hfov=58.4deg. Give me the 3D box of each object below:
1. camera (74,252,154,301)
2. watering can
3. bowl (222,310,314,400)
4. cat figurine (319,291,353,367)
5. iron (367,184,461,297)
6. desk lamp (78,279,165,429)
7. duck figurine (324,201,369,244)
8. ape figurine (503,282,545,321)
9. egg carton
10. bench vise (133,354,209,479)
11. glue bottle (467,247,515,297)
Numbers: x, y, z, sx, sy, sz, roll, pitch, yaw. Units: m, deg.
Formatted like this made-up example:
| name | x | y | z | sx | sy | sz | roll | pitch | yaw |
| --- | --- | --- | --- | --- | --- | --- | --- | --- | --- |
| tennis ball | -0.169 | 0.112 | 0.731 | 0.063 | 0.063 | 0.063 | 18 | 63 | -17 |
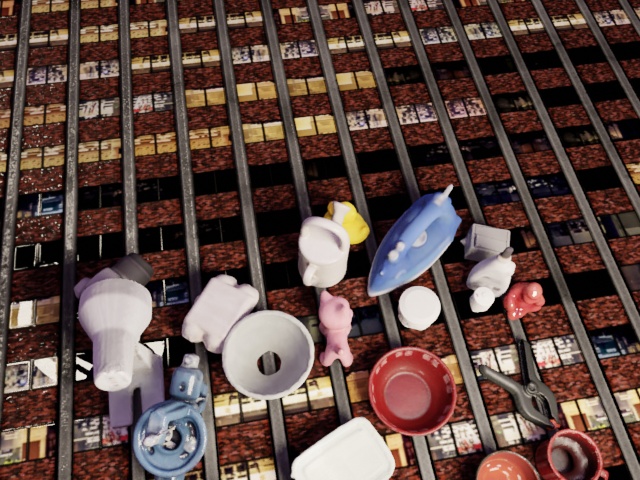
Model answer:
| name | x | y | z | sx | sy | sz | roll | pitch | yaw |
| --- | --- | --- | --- | --- | --- | --- | --- | --- | --- |
| camera | -0.377 | 0.095 | 1.098 | 0.143 | 0.101 | 0.137 | 34 | 66 | 14 |
| watering can | 0.008 | 0.003 | 1.112 | 0.101 | 0.194 | 0.173 | 2 | 62 | -1 |
| bowl | -0.094 | 0.219 | 1.062 | 0.167 | 0.075 | 0.167 | 1 | 62 | -2 |
| cat figurine | 0.031 | 0.163 | 1.073 | 0.067 | 0.118 | 0.128 | -3 | 63 | -4 |
| iron | 0.186 | -0.002 | 1.153 | 0.118 | 0.141 | 0.259 | 37 | 67 | 16 |
| desk lamp | -0.335 | 0.196 | 0.984 | 0.118 | 0.213 | 0.203 | -10 | 63 | -7 |
| duck figurine | 0.057 | -0.044 | 1.200 | 0.104 | 0.086 | 0.078 | 30 | 65 | 13 |
| ape figurine | 0.408 | 0.112 | 1.132 | 0.077 | 0.092 | 0.076 | 13 | 63 | 4 |
| egg carton | -0.192 | 0.140 | 1.101 | 0.107 | 0.069 | 0.150 | 25 | 64 | 10 |
| bench vise | -0.251 | 0.285 | 0.938 | 0.121 | 0.220 | 0.207 | -8 | 63 | -6 |
| glue bottle | 0.343 | 0.056 | 1.112 | 0.078 | 0.173 | 0.037 | 19 | 63 | 8 |
